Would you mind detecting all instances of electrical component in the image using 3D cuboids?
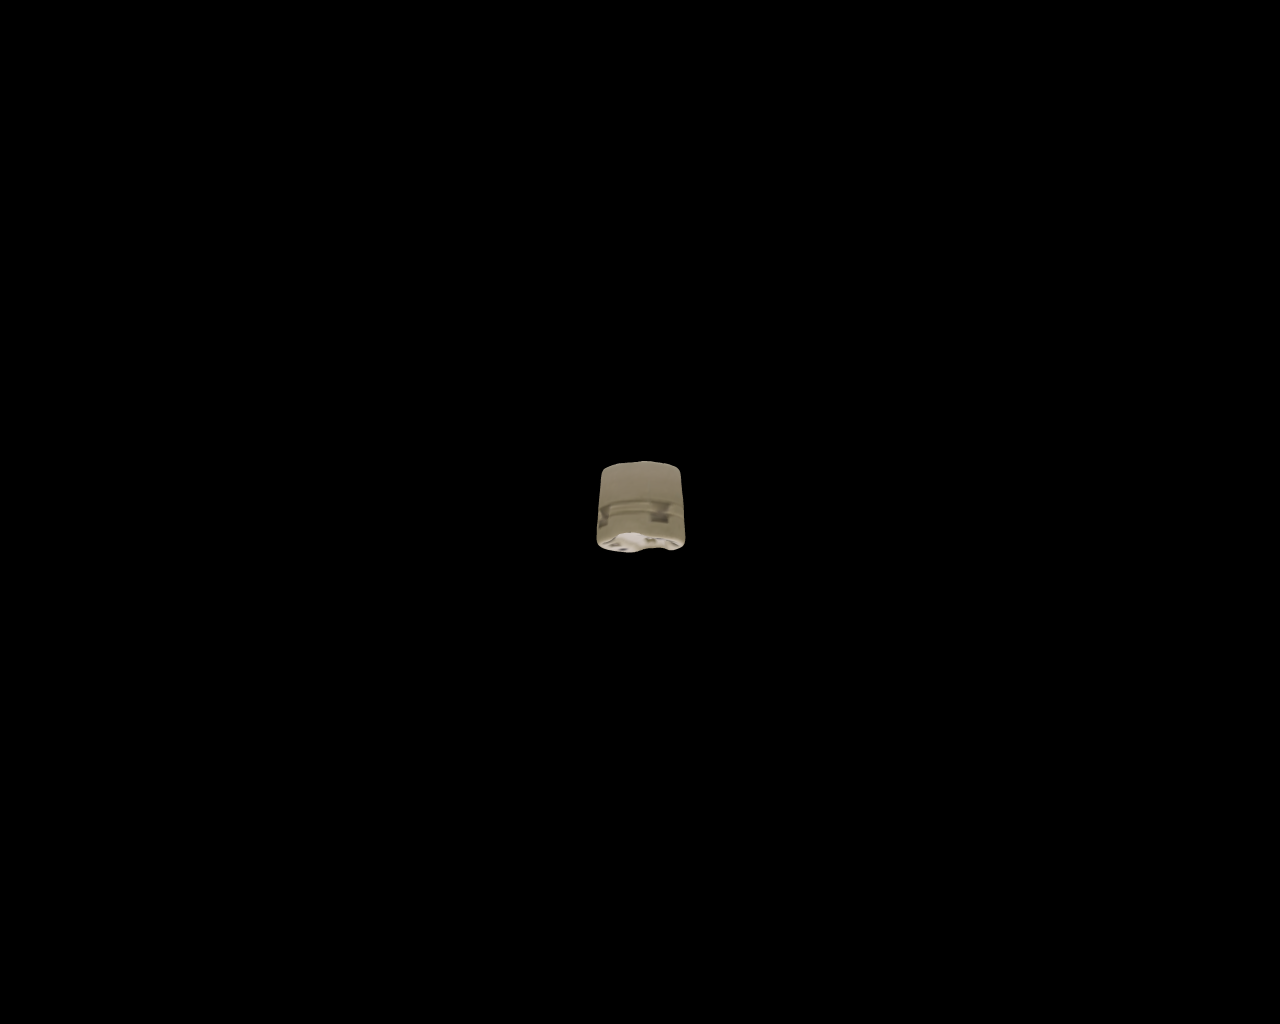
[{"bbox_3d":[0.001,-0.003,0.650,0.055,0.047,0.055,0,-14,0],"label":"electrical component"}]
